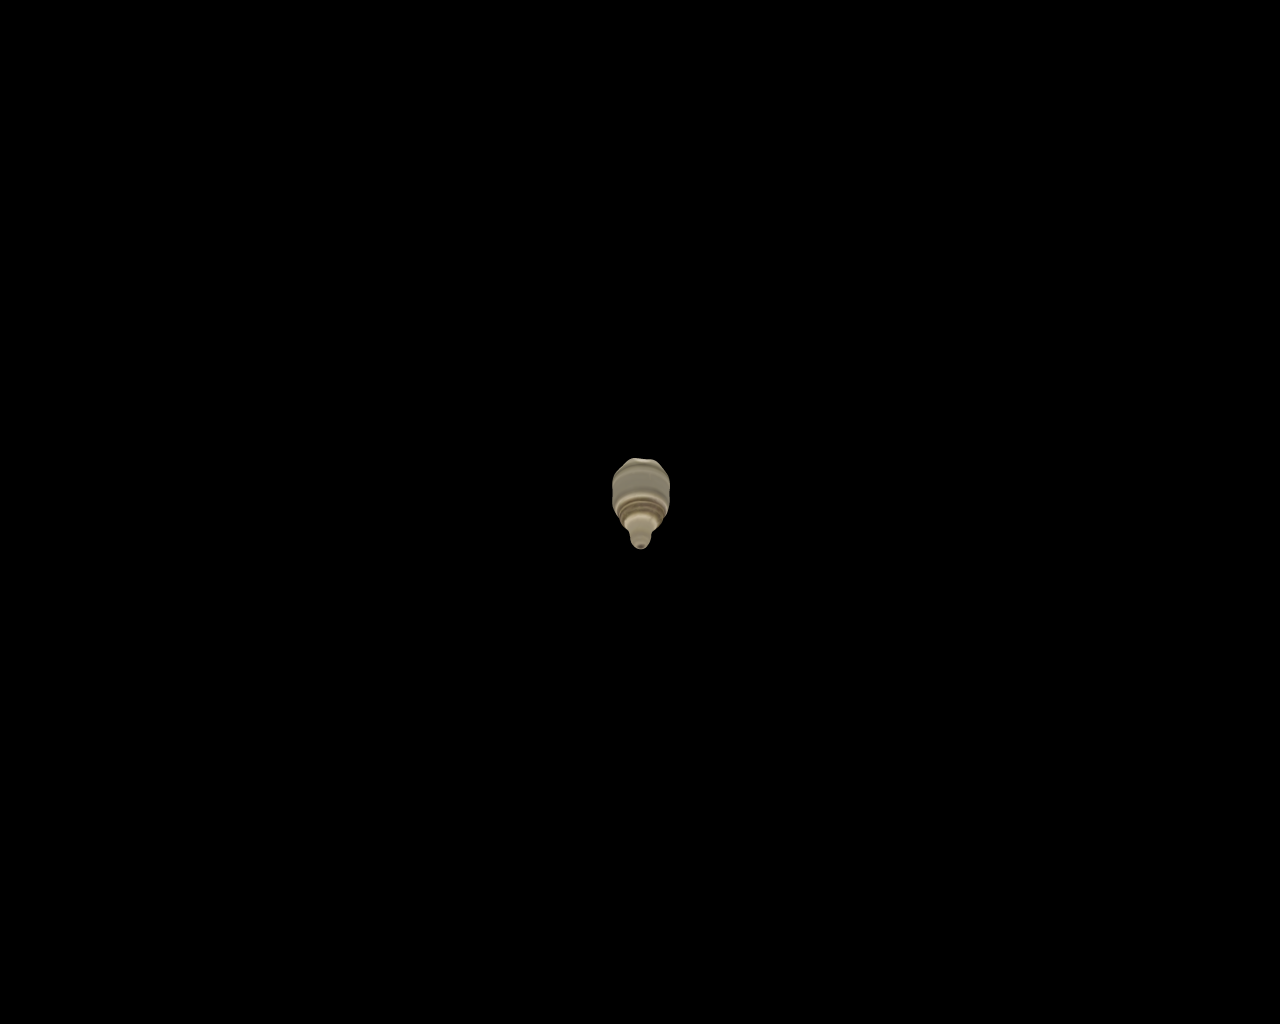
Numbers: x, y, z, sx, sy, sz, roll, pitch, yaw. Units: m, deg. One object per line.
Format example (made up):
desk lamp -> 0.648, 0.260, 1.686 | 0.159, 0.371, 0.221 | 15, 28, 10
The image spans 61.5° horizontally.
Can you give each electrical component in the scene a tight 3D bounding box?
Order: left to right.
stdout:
electrical component -> 0.001, -0.003, 0.650 | 0.035, 0.061, 0.035 | 0, -40, 0
